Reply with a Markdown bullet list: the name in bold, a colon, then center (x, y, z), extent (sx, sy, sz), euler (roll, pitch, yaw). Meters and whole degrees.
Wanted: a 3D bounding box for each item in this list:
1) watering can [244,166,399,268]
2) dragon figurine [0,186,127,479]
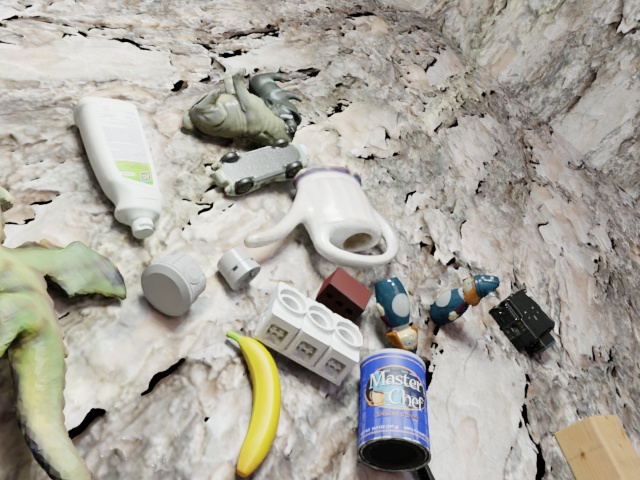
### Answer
- **watering can**: center (0.003, -0.049, 0.967), extent (0.347, 0.229, 0.102), euler (9, -44, -34)
- **dragon figurine**: center (-0.325, 0.068, 0.598), extent (0.120, 0.412, 0.246), euler (-48, -7, 30)
